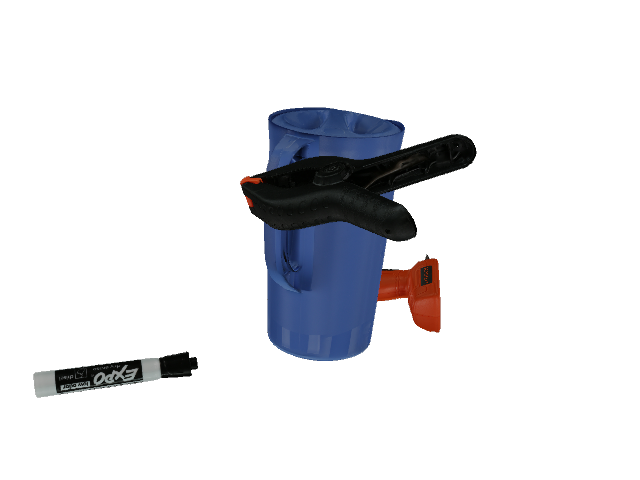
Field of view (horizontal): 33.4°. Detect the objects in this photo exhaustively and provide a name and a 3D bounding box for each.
[{"bbox_3d":[0.015,-0.030,0.738,0.172,0.039,0.120,-9,21,27],"label":"clamp"},{"bbox_3d":[0.045,0.069,1.236,0.188,0.057,0.184,1,28,6],"label":"power drill"},{"bbox_3d":[0.001,-0.005,1.062,0.149,0.243,0.145,-1,19,-16],"label":"pitcher"},{"bbox_3d":[-0.153,0.100,0.802,0.121,0.020,0.020,-7,1,-10],"label":"marker"}]
